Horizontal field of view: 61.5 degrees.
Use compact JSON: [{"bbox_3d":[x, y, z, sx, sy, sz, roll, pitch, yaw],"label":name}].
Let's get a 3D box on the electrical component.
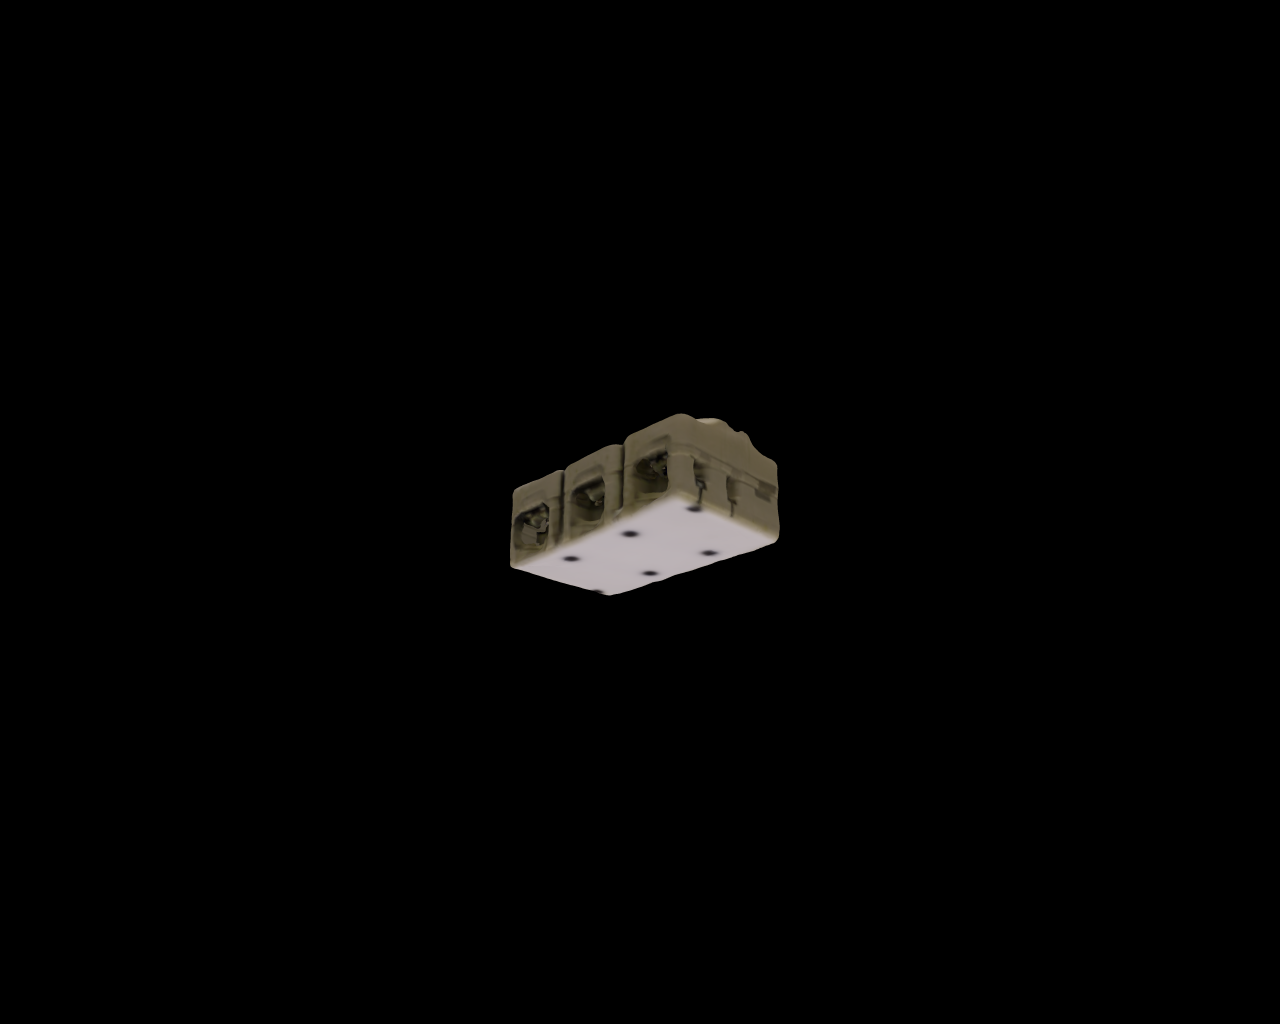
[{"bbox_3d":[0.001,-0.003,0.650,0.089,0.062,0.150,21,-31,-40],"label":"electrical component"}]
